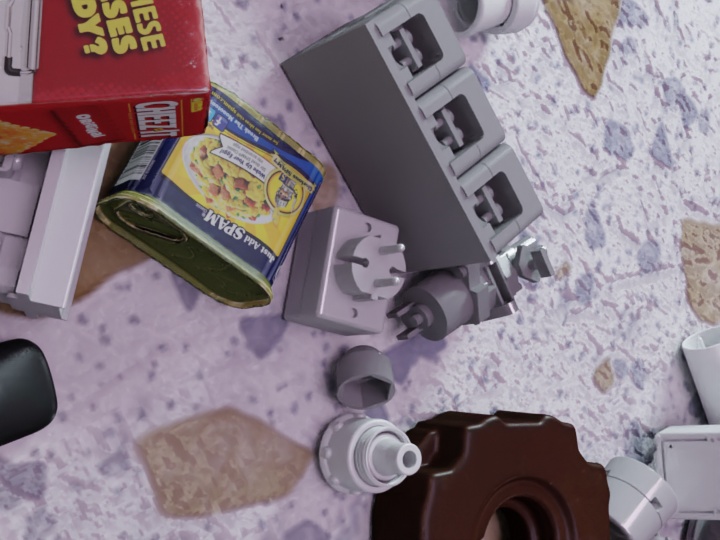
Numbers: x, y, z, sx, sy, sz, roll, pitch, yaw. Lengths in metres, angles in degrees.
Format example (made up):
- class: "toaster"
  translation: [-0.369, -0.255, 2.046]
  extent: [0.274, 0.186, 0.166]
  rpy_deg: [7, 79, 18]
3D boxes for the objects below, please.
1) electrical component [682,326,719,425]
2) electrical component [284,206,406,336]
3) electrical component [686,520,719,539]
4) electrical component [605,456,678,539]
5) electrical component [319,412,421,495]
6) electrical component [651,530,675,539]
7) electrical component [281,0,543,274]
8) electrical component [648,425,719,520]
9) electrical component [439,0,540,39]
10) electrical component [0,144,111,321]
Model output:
- class: "electrical component"
  translation: [0.293, 0.079, 0.832]
  extent: [0.079, 0.043, 0.077]
  rpy_deg: [-28, 102, -34]
- class: "electrical component"
  translation: [0.000, 0.000, 0.614]
  extent: [0.047, 0.077, 0.065]
  rpy_deg: [17, 76, -33]
- class: "electrical component"
  translation: [0.289, 0.209, 0.812]
  extent: [0.080, 0.051, 0.080]
  rpy_deg: [4, 83, -35]
- class: "electrical component"
  translation: [0.182, 0.164, 0.740]
  extent: [0.047, 0.055, 0.055]
  rpy_deg: [-42, 109, -26]
- class: "electrical component"
  translation: [0.010, 0.107, 0.619]
  extent: [0.048, 0.062, 0.048]
  rpy_deg: [4, 83, -35]
- class: "electrical component"
  translation: [0.207, 0.211, 0.751]
  extent: [0.047, 0.066, 0.076]
  rpy_deg: [19, 46, -32]
- class: "electrical component"
  translation: [0.034, -0.080, 0.638]
  extent: [0.062, 0.089, 0.150]
  rpy_deg: [-39, 107, -31]
- class: "electrical component"
  translation: [0.255, 0.144, 0.778]
  extent: [0.061, 0.096, 0.061]
  rpy_deg: [2, 83, -63]
- class: "electrical component"
  translation: [0.085, -0.177, 0.711]
  extent: [0.055, 0.045, 0.045]
  rpy_deg: [-14, 93, -36]
- class: "electrical component"
  translation: [-0.158, -0.044, 0.514]
  extent: [0.063, 0.079, 0.121]
  rpy_deg: [13, 77, -11]
